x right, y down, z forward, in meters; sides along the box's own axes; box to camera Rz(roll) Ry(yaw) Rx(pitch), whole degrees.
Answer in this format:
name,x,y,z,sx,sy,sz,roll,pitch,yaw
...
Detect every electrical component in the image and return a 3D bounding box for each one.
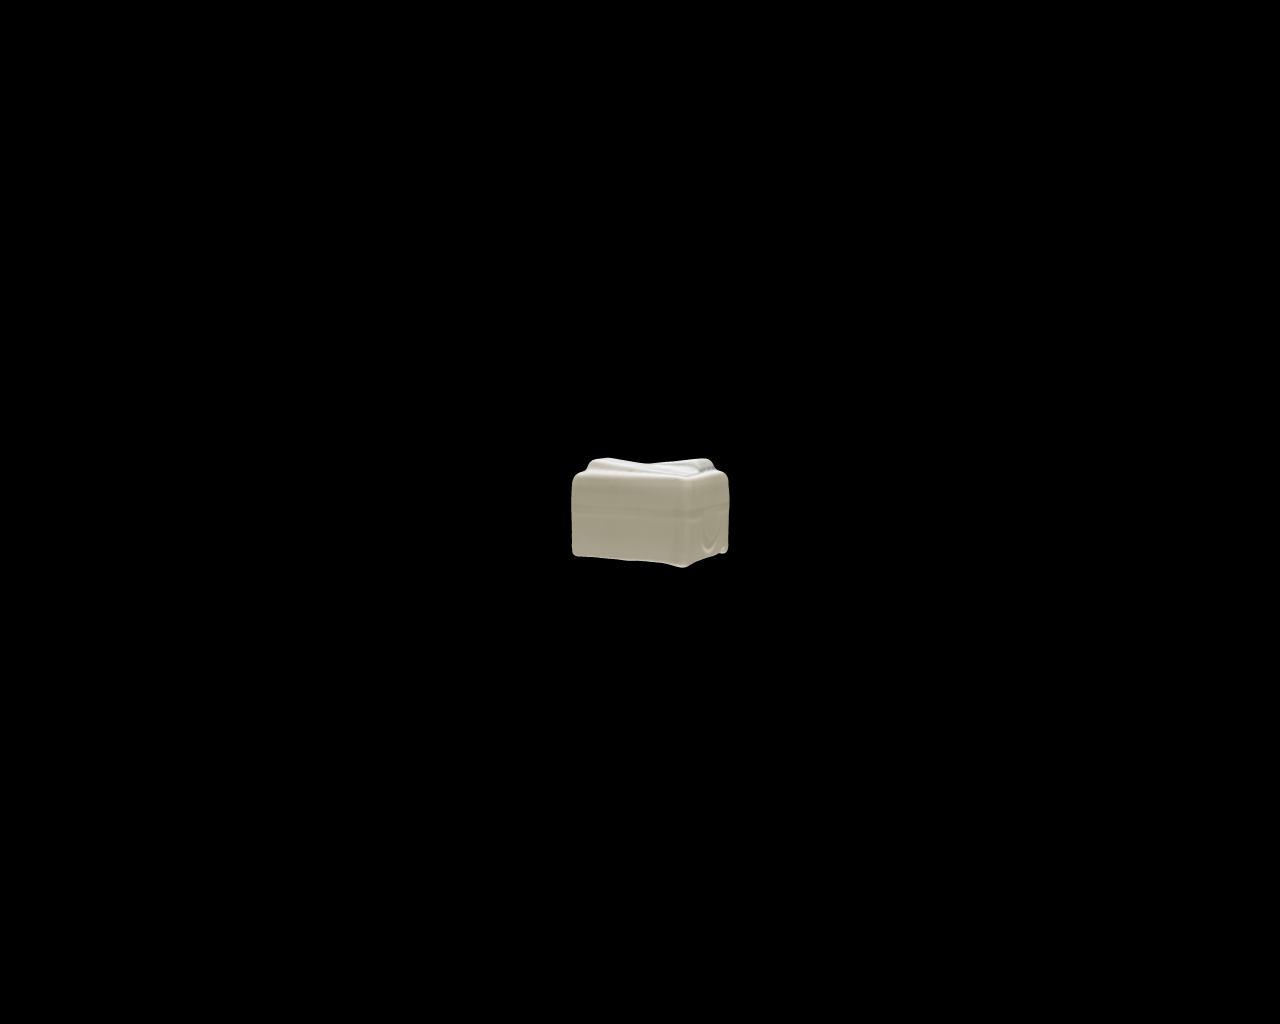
name,x,y,z,sx,sy,sz,roll,pitch,yaw
electrical component,0.001,-0.003,0.650,0.096,0.061,0.062,4,8,29
